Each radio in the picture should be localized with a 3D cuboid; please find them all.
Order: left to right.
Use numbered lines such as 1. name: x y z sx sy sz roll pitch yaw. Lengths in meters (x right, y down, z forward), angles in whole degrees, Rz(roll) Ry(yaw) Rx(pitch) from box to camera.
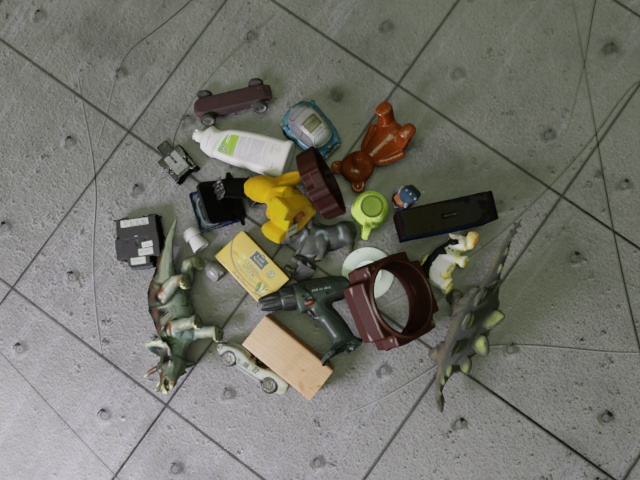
1. radio: 0.294 -0.052 1.287 0.230 0.131 0.073 -11 85 1

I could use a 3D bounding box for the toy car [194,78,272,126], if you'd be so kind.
1. toy car: -0.221 -0.349 1.368 0.202 0.053 0.089 -13 65 0

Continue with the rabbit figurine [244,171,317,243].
1. rabbit figurine: -0.099 -0.104 1.278 0.173 0.121 0.162 35 55 24

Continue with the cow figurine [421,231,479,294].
1. cow figurine: 0.314 0.039 1.312 0.098 0.068 0.167 32 86 25

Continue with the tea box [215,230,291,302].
1. tea box: -0.163 0.069 1.326 0.170 0.068 0.098 44 89 5

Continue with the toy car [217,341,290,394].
1. toy car: -0.161 0.306 1.304 0.202 0.073 0.056 33 91 4

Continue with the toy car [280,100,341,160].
1. toy car: -0.025 -0.276 1.331 0.109 0.103 0.162 -43 83 -1

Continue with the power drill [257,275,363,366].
1. power drill: -0.009 0.188 1.264 0.232 0.086 0.207 -19 59 -23

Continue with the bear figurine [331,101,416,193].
1. bear figurine: 0.125 -0.219 1.311 0.196 0.132 0.120 -39 75 -7

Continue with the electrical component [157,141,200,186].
1. electrical component: -0.370 -0.206 1.366 0.075 0.048 0.119 -38 87 -2

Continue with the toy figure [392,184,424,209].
1. toy figure: 0.205 -0.102 1.282 0.058 0.154 0.064 24 88 1

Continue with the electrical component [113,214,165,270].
1. electrical component: -0.450 0.007 1.346 0.115 0.058 0.134 -6 86 3

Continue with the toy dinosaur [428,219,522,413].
1. toy dinosaur: 0.356 0.175 1.235 0.105 0.198 0.471 19 88 0

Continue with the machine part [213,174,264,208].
1. machine part: -0.195 -0.123 1.322 0.139 0.039 0.084 1 81 -40

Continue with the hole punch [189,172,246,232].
1. hole punch: -0.257 -0.086 1.340 0.116 0.092 0.142 -13 80 -37

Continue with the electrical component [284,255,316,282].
1. electrical component: -0.039 0.077 1.324 0.094 0.021 0.063 31 125 -12

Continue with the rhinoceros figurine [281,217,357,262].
1. rhinoceros figurine: -0.003 -0.004 1.323 0.190 0.073 0.112 -6 87 1

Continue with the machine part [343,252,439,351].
1. machine part: 0.170 0.140 1.251 0.201 0.087 0.201 -18 84 -35

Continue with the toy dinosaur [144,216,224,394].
1. toy dinosaur: -0.360 0.162 1.304 0.192 0.131 0.405 -21 72 20

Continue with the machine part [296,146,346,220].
1. machine part: 0.001 -0.134 1.282 0.056 0.179 0.179 -26 85 11
